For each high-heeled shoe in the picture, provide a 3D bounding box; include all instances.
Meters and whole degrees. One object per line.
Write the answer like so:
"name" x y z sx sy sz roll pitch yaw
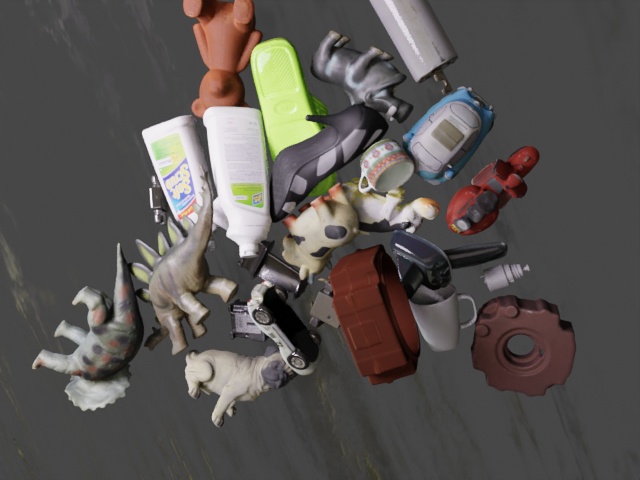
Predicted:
"high-heeled shoe" 0.008 -0.120 0.894 0.145 0.086 0.248 3 136 -27

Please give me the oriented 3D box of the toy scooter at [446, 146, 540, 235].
"toy scooter" 0.269 -0.071 0.838 0.075 0.135 0.184 43 111 1

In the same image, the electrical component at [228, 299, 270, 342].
"electrical component" -0.115 0.157 1.047 0.119 0.048 0.074 5 104 16

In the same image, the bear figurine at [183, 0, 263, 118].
"bear figurine" -0.169 -0.303 0.913 0.120 0.132 0.195 11 99 2

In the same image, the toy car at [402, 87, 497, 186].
"toy car" 0.203 -0.161 0.853 0.109 0.103 0.161 44 112 1

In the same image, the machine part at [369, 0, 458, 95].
"machine part" 0.144 -0.338 0.842 0.079 0.079 0.243 -31 93 20

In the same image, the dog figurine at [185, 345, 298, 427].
"dog figurine" -0.156 0.246 1.063 0.190 0.121 0.172 -40 93 6

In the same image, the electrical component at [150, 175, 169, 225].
"electrical component" -0.310 -0.077 1.038 0.021 0.063 0.094 -6 87 -2

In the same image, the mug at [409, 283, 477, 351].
"mug" 0.218 0.135 0.936 0.110 0.081 0.107 -12 111 9

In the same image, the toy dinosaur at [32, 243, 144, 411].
"toy dinosaur" -0.426 0.199 1.077 0.192 0.131 0.404 34 118 -18

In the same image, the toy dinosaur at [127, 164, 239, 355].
"toy dinosaur" -0.262 0.067 1.008 0.198 0.105 0.471 43 126 6

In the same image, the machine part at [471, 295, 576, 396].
"machine part" 0.345 0.182 0.918 0.180 0.056 0.179 4 105 14

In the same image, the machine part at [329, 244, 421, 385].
"machine part" 0.098 0.118 0.895 0.087 0.201 0.200 -20 96 15

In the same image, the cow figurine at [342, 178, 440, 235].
"cow figurine" 0.116 -0.044 0.922 0.168 0.068 0.098 16 115 15

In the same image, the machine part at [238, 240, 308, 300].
"machine part" -0.084 0.054 1.019 0.139 0.039 0.084 34 104 7

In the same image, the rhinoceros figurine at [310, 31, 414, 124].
"rhinoceros figurine" 0.071 -0.263 0.882 0.190 0.073 0.112 32 108 7

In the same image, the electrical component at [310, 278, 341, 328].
"electrical component" 0.018 0.118 1.000 0.078 0.045 0.102 20 106 14

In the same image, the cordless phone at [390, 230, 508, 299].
"cordless phone" 0.215 0.025 0.875 0.184 0.146 0.089 -13 65 11

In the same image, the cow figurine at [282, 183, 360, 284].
"cow figurine" -0.002 -0.003 0.936 0.127 0.085 0.195 57 141 -2

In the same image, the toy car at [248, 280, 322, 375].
"toy car" -0.064 0.164 0.998 0.056 0.073 0.201 -20 114 37
